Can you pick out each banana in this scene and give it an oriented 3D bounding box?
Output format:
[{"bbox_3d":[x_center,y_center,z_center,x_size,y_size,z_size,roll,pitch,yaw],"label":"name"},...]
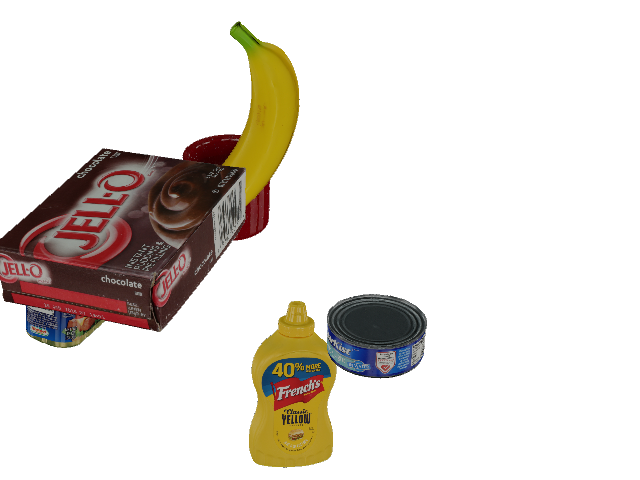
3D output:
[{"bbox_3d":[-0.060,-0.078,0.838,0.069,0.198,0.037,18,34,-5],"label":"banana"}]

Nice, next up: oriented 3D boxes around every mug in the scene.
[{"bbox_3d":[-0.104,-0.050,1.092,0.117,0.081,0.093,-14,34,-23],"label":"mug"}]

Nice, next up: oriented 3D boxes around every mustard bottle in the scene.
[{"bbox_3d":[-0.030,0.161,1.214,0.096,0.192,0.058,-1,17,-11],"label":"mustard bottle"}]

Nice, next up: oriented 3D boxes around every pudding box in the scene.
[{"bbox_3d":[-0.099,-0.004,0.552,0.090,0.039,0.113,10,32,17],"label":"pudding box"}]

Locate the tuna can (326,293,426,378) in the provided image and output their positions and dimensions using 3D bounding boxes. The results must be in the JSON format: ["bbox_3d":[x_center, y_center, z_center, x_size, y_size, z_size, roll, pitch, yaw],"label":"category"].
[{"bbox_3d":[0.048,0.082,0.918,0.086,0.034,0.086,1,27,-1],"label":"tuna can"}]

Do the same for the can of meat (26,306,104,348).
[{"bbox_3d":[-0.213,0.033,0.925,0.057,0.084,0.102,15,26,13],"label":"can of meat"}]
